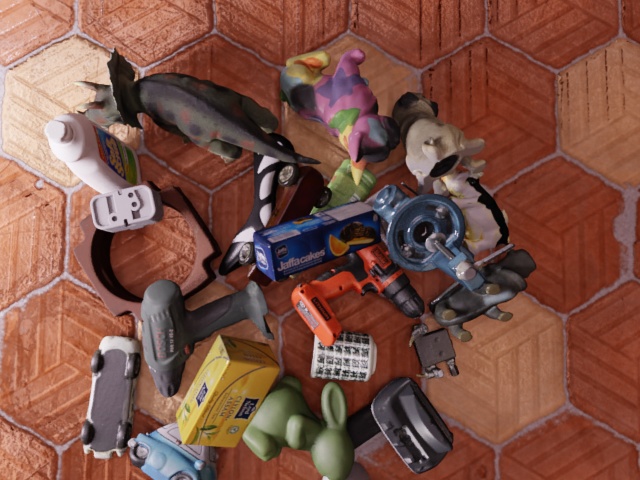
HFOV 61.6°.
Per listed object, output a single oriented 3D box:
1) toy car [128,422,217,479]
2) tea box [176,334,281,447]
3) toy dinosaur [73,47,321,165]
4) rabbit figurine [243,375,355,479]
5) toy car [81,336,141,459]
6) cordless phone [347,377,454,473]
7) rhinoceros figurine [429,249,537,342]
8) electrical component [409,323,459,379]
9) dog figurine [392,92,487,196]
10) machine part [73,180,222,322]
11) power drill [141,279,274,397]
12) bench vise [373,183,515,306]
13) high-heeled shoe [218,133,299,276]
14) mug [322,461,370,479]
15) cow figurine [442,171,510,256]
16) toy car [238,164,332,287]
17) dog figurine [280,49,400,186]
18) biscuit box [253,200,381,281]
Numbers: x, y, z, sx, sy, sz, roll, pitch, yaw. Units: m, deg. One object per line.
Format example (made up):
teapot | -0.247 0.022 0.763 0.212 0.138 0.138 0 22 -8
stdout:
toy car | -0.226 0.354 0.877 0.162 0.109 0.103 32 62 13
tea box | -0.147 0.241 0.851 0.098 0.068 0.169 17 108 -33
toy dinosaur | -0.203 -0.205 0.846 0.405 0.192 0.131 16 94 23
rabbit figurine | -0.014 0.309 0.871 0.170 0.121 0.159 30 65 13
toy car | -0.347 0.261 0.898 0.073 0.056 0.201 7 86 -6
cordless phone | 0.115 0.333 0.897 0.184 0.089 0.146 -35 88 8
rhinoceros figurine | 0.276 0.087 0.899 0.190 0.112 0.073 -36 106 9
electrical component | 0.191 0.189 0.916 0.078 0.045 0.102 -12 86 0
dog figurine | 0.162 -0.176 0.864 0.121 0.172 0.191 -33 67 6
machine part | -0.284 0.019 0.903 0.201 0.087 0.201 -34 87 -5
power drill | -0.183 0.149 0.875 0.207 0.086 0.231 -12 127 -10
bench vise | 0.181 0.017 0.790 0.129 0.241 0.223 -38 112 3
high-heeled shoe | -0.124 -0.069 0.920 0.145 0.086 0.249 43 86 11
mug | 0.057 0.415 0.864 0.110 0.107 0.080 14 87 2
cow figurine | 0.266 -0.061 0.925 0.098 0.068 0.167 -17 86 -2
toy car | -0.057 -0.024 0.850 0.089 0.053 0.202 28 89 -40
dog figurine | 0.029 -0.198 0.878 0.192 0.108 0.219 -5 63 3
biscuit box | -0.002 -0.002 0.825 0.203 0.059 0.062 -19 117 -28
